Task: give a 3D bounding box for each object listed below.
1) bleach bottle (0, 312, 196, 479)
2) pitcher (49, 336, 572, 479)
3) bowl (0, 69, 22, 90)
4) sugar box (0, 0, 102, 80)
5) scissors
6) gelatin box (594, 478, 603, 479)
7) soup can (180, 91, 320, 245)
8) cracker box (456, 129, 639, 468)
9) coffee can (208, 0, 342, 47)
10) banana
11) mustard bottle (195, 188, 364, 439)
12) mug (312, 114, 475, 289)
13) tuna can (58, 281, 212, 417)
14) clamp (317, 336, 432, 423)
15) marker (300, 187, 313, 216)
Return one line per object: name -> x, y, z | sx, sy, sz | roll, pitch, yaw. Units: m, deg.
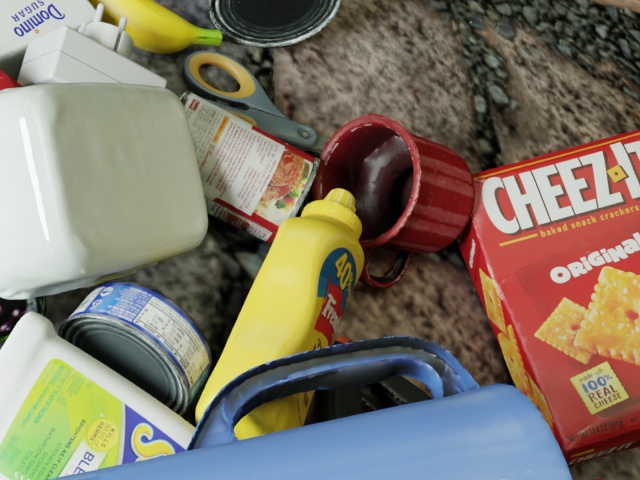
bleach bottle -> -0.077, 0.146, 0.583 | 0.250, 0.068, 0.102 | 32, 67, -7
pitcher -> -0.012, 0.141, 0.509 | 0.242, 0.149, 0.145 | -6, 102, -14
bowl -> -0.227, -0.066, 0.630 | 0.162, 0.055, 0.162 | 10, 40, -9
sugar box -> -0.242, -0.192, 0.743 | 0.093, 0.048, 0.176 | -31, 80, -38
scissors -> -0.023, -0.094, 0.807 | 0.201, 0.016, 0.096 | 6, 57, -24
gelatin box -> 0.166, 0.205, 0.692 | 0.073, 0.030, 0.089 | -3, 60, -28
soup can -> -0.060, -0.048, 0.723 | 0.102, 0.069, 0.068 | 27, 51, -7
cracker box -> 0.204, 0.037, 0.762 | 0.164, 0.072, 0.214 | -15, 65, -7
coffee can -> -0.044, -0.238, 0.837 | 0.102, 0.103, 0.140 | 5, 57, -24
banana -> -0.164, -0.200, 0.797 | 0.198, 0.037, 0.069 | 45, 34, 5
mustard bottle -> -0.015, 0.044, 0.655 | 0.058, 0.096, 0.191 | 11, 54, 16
mug -> 0.053, -0.023, 0.750 | 0.081, 0.093, 0.117 | 11, 90, -49
tuna can -> -0.106, 0.065, 0.612 | 0.086, 0.086, 0.033 | 35, 47, -2
clamp -> 0.067, 0.147, 0.654 | 0.164, 0.036, 0.210 | 3, 44, -35
marker -> -0.005, 0.001, 0.750 | 0.020, 0.020, 0.121 | 12, 54, -20
